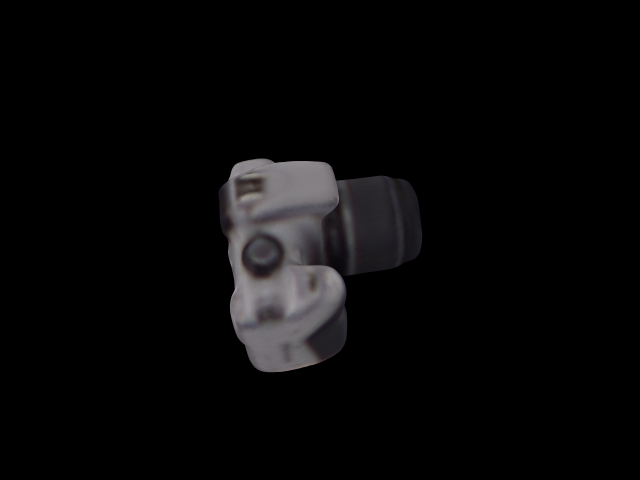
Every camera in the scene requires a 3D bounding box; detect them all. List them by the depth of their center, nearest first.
[{"bbox_3d":[0.004,0.001,0.400,0.137,0.101,0.143,-8,56,-5],"label":"camera"}]
